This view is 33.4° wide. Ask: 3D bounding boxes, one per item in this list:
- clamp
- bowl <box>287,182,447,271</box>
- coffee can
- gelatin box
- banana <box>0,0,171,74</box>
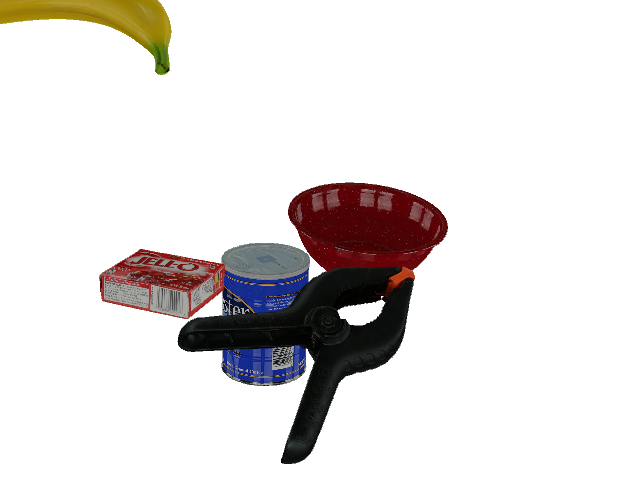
[{"bbox_3d":[-0.009,0.061,0.725,0.171,0.120,0.039,-39,-17,-37],"label":"clamp"},{"bbox_3d":[0.045,-0.002,1.081,0.162,0.055,0.162,5,28,-3],"label":"bowl"},{"bbox_3d":[-0.065,0.085,1.255,0.103,0.140,0.103,2,20,-1],"label":"coffee can"},{"bbox_3d":[-0.140,0.037,0.951,0.089,0.030,0.073,10,21,18],"label":"gelatin box"},{"bbox_3d":[-0.193,-0.181,0.833,0.198,0.069,0.037,15,-38,18],"label":"banana"}]
